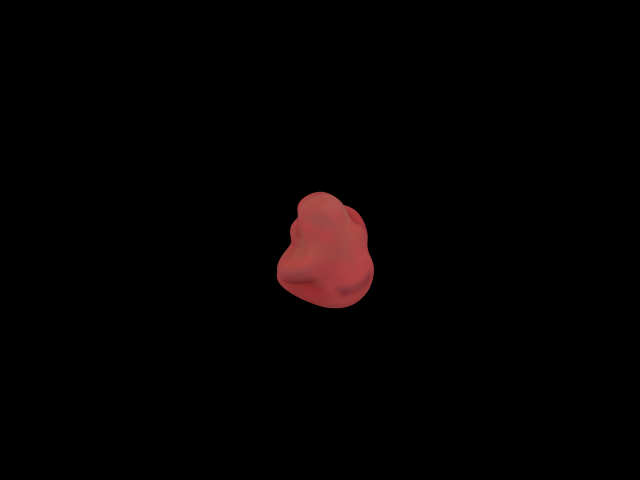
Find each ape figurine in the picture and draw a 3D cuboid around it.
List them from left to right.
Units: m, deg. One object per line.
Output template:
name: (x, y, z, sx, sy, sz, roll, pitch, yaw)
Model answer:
ape figurine: (0.004, 0.001, 0.400, 0.078, 0.092, 0.076, -27, 58, -18)
